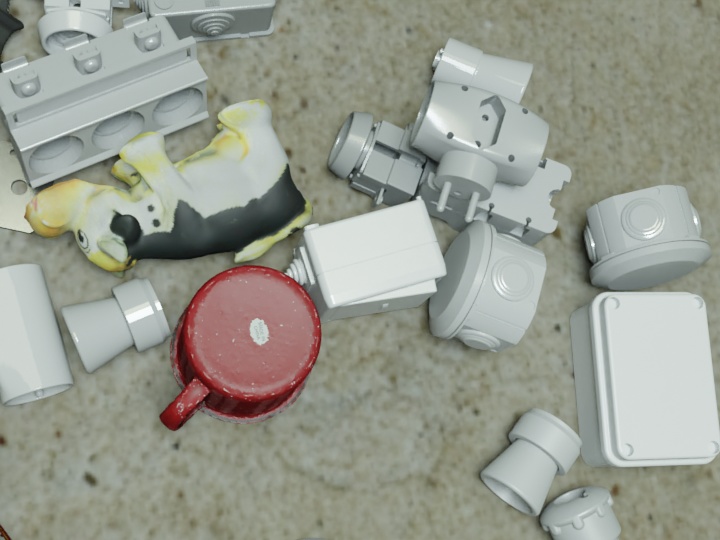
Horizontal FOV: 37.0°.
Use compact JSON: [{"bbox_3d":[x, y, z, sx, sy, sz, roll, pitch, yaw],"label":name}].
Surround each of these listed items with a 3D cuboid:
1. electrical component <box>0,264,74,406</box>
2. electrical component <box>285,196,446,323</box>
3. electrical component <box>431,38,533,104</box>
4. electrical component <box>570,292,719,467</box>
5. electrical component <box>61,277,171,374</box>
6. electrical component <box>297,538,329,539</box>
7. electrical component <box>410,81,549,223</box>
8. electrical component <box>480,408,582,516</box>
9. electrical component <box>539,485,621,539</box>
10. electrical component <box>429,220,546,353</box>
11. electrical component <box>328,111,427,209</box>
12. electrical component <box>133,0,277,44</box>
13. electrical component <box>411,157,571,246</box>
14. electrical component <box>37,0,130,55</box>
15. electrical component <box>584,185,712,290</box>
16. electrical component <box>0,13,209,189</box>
[{"bbox_3d":[-0.222,0.044,0.649,0.079,0.043,0.077,-16,81,-14],"label":"electrical component"},{"bbox_3d":[0.000,0.000,0.692,0.096,0.061,0.061,-16,80,-14],"label":"electrical component"},{"bbox_3d":[0.083,-0.135,0.751,0.065,0.044,0.044,22,74,0],"label":"electrical component"},{"bbox_3d":[0.189,0.073,0.713,0.078,0.057,0.113,0,77,-11],"label":"electrical component"},{"bbox_3d":[-0.151,0.033,0.665,0.055,0.045,0.045,-23,82,-15],"label":"electrical component"},{"bbox_3d":[-0.030,0.217,0.647,0.099,0.064,0.099,0,88,-2],"label":"electrical component"},{"bbox_3d":[0.069,-0.069,0.671,0.077,0.043,0.079,20,75,-6],"label":"electrical component"},{"bbox_3d":[0.111,0.123,0.693,0.045,0.045,0.055,39,73,0],"label":"electrical component"},{"bbox_3d":[0.148,0.173,0.690,0.048,0.048,0.062,-25,90,-15],"label":"electrical component"},{"bbox_3d":[0.081,0.012,0.696,0.051,0.080,0.080,21,74,-11],"label":"electrical component"},{"bbox_3d":[0.012,-0.076,0.721,0.055,0.048,0.066,23,74,-12],"label":"electrical component"},{"bbox_3d":[-0.106,-0.204,0.728,0.100,0.048,0.099,-8,81,-12],"label":"electrical component"},{"bbox_3d":[0.086,-0.054,0.724,0.089,0.055,0.050,21,74,-5],"label":"electrical component"},{"bbox_3d":[-0.186,-0.170,0.706,0.066,0.048,0.055,1,69,-10],"label":"electrical component"},{"bbox_3d":[0.191,-0.020,0.725,0.080,0.080,0.051,-7,73,-12],"label":"electrical component"},{"bbox_3d":[-0.164,-0.110,0.678,0.121,0.078,0.063,-25,69,-18],"label":"electrical component"}]
